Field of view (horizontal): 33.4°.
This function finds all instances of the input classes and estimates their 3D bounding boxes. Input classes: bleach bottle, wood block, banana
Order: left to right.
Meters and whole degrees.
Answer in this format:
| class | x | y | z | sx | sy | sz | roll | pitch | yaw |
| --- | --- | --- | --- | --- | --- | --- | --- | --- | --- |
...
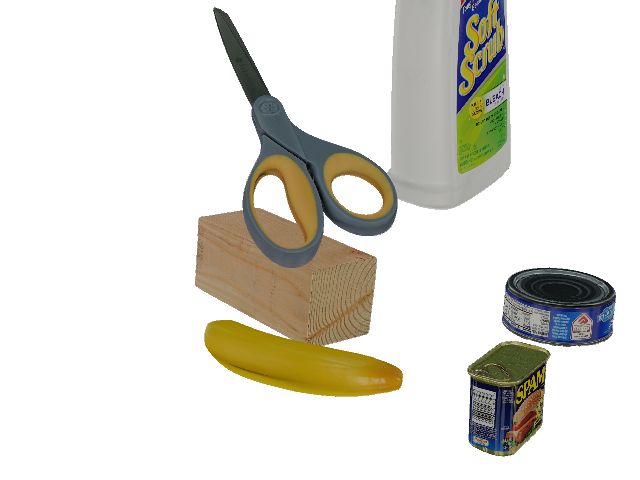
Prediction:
| class | x | y | z | sx | sy | sz | roll | pitch | yaw |
| --- | --- | --- | --- | --- | --- | --- | --- | --- | --- |
| wood block | -0.043 | 0.037 | 1.183 | 0.090 | 0.090 | 0.206 | -10 | 23 | -40 |
| banana | -0.030 | 0.088 | 0.827 | 0.198 | 0.037 | 0.069 | 14 | 24 | 43 |
| bleach bottle | 0.088 | -0.154 | 0.744 | 0.068 | 0.251 | 0.102 | 20 | 38 | 38 |

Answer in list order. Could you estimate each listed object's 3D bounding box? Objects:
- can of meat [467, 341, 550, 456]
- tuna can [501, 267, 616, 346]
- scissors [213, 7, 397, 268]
| class | x | y | z | sx | sy | sz | roll | pitch | yaw |
| --- | --- | --- | --- | --- | --- | --- | --- | --- | --- |
| can of meat | 0.192 | 0.161 | 1.093 | 0.058 | 0.084 | 0.101 | 12 | 21 | 33 |
| tuna can | 0.186 | 0.050 | 0.834 | 0.086 | 0.034 | 0.086 | 1 | 19 | -1 |
| scissors | -0.011 | -0.069 | 0.630 | 0.096 | 0.202 | 0.016 | -1 | -37 | -9 |
